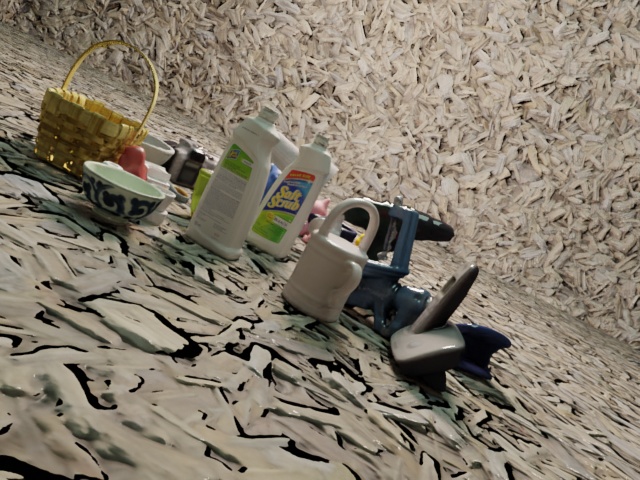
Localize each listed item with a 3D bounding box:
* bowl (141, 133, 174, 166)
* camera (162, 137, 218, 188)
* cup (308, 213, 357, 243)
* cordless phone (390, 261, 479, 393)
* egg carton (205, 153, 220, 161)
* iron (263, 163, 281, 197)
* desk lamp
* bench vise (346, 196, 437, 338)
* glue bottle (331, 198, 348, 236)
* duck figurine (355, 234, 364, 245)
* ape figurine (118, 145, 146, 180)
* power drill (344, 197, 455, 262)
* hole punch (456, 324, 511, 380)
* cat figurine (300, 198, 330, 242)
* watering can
[{"bbox_3d":[-0.406,-0.197,1.239,0.167,0.075,0.167,27,9,-4],"label":"bowl"},{"bbox_3d":[-0.321,-0.192,1.371,0.136,0.101,0.144,35,12,38],"label":"camera"},{"bbox_3d":[0.014,-0.001,1.296,0.118,0.095,0.091,26,10,-10],"label":"cup"},{"bbox_3d":[0.185,0.117,0.860,0.094,0.185,0.147,27,9,-4],"label":"cordless phone"},{"bbox_3d":[-0.270,-0.175,1.515,0.108,0.069,0.149,17,14,-48],"label":"egg carton"},{"bbox_3d":[-0.136,-0.135,1.454,0.119,0.141,0.257,24,10,-20],"label":"iron"},{"bbox_3d":[-0.089,-0.120,1.286,0.203,0.213,0.118,27,9,-2],"label":"desk lamp"},{"bbox_3d":[0.138,0.047,1.001,0.207,0.219,0.122,30,10,16],"label":"bench vise"},{"bbox_3d":[0.009,0.004,1.019,0.037,0.173,0.078,26,9,-9],"label":"glue bottle"},{"bbox_3d":[0.103,0.024,1.439,0.078,0.086,0.104,26,10,-11],"label":"duck figurine"},{"bbox_3d":[-0.330,-0.121,0.989,0.076,0.092,0.078,29,9,9],"label":"ape figurine"},{"bbox_3d":[0.134,0.018,1.182,0.230,0.208,0.075,26,9,-6],"label":"power drill"},{"bbox_3d":[0.269,0.183,1.032,0.109,0.091,0.101,24,10,-21],"label":"hole punch"},{"bbox_3d":[-0.007,-0.053,1.448,0.067,0.118,0.127,22,11,-29],"label":"cat figurine"},{"bbox_3d":[0.021,0.019,0.908,0.172,0.194,0.101,34,12,37],"label":"watering can"}]
